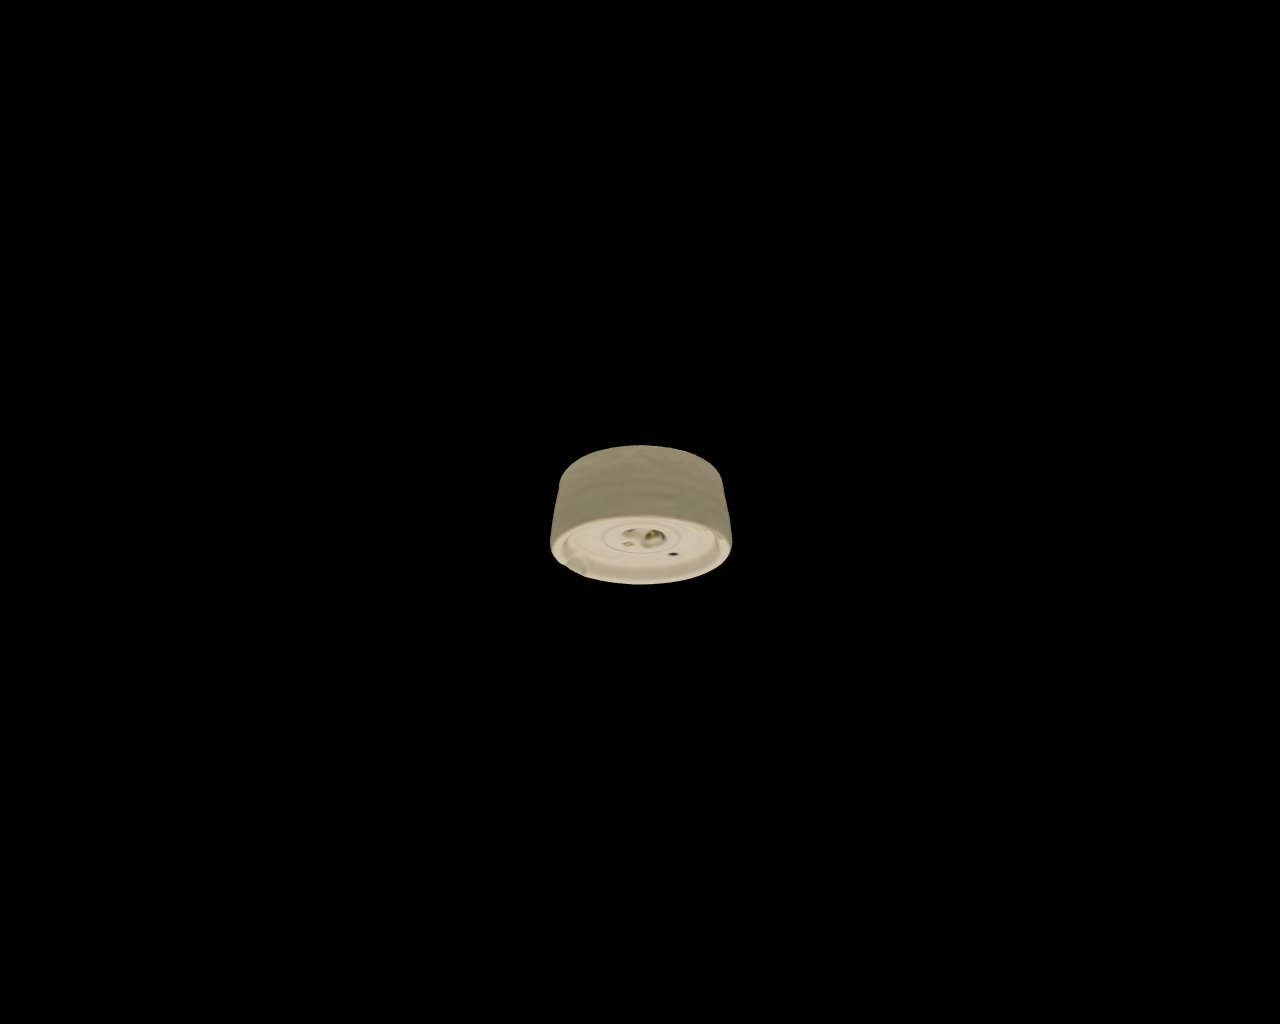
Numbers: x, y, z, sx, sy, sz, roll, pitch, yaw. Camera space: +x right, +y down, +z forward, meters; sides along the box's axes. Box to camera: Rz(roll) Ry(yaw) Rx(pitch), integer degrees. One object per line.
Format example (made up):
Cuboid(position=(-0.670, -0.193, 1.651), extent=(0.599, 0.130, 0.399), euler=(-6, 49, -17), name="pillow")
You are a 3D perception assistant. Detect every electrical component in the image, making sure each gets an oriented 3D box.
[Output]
Cuboid(position=(0.001, -0.003, 0.650), extent=(0.108, 0.060, 0.108), euler=(0, -24, 0), name="electrical component")
